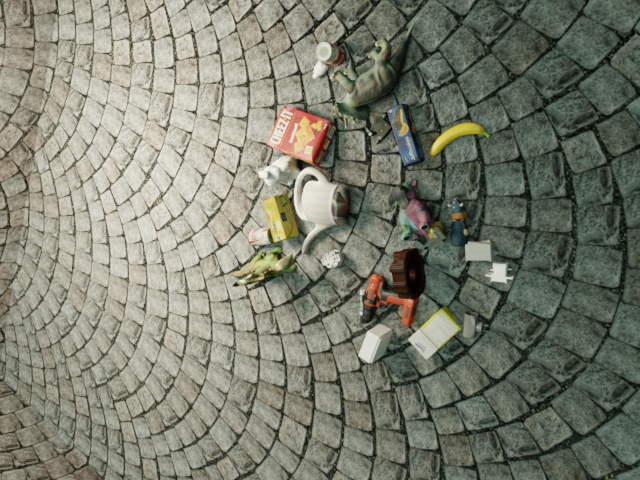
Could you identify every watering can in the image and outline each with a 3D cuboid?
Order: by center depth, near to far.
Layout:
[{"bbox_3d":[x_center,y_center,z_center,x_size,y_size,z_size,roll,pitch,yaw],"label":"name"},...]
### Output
[{"bbox_3d":[0.006,-0.095,1.889,0.225,0.105,0.342,10,114,32],"label":"watering can"}]

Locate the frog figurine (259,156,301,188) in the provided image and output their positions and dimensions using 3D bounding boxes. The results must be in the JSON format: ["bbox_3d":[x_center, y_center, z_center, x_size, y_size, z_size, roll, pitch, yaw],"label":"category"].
[{"bbox_3d":[-0.159,-0.258,1.918,0.137,0.159,0.123,-1,86,59],"label":"frog figurine"}]

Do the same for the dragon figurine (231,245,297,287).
[{"bbox_3d":[-0.249,0.121,1.984,0.407,0.245,0.122,-21,92,29],"label":"dragon figurine"}]
